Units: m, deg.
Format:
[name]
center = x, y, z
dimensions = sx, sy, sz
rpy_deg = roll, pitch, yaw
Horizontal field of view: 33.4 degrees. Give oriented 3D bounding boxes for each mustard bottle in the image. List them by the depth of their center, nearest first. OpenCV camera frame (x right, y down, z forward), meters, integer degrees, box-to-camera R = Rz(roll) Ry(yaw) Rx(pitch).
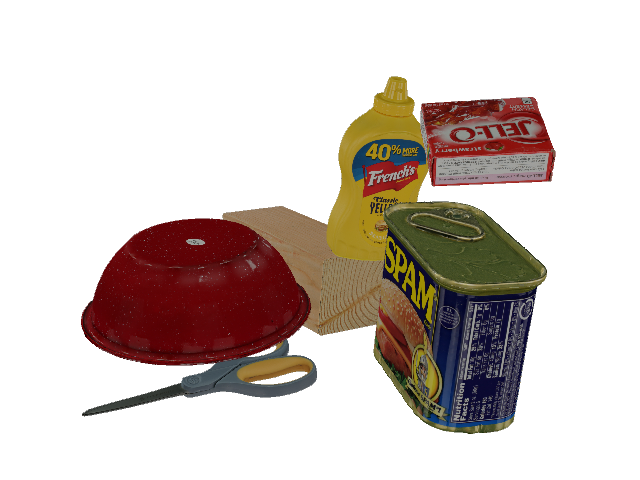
[mustard bottle]
center = 0.065, -0.075, 1.100
dimensions = 0.096, 0.192, 0.058
rpy_deg = 1, 25, -15

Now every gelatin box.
[gelatin box]
center = 0.121, -0.074, 0.784
dimensions = 0.089, 0.030, 0.073
rpy_deg = -3, 39, 0

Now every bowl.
[bowl]
center = -0.087, 0.026, 0.744
dimensions = 0.162, 0.055, 0.162
rpy_deg = -1, 22, 0

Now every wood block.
[wood block]
center = -0.025, 0.030, 1.242
dimensions = 0.090, 0.090, 0.206
rpy_deg = -8, 20, -36

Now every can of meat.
[can of meat]
center = 0.066, 0.037, 0.542
dimensions = 0.057, 0.084, 0.102
rpy_deg = -3, 24, -17

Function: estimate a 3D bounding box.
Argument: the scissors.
[scissors]
center = -0.105, 0.115, 0.936
dimensions = 0.201, 0.016, 0.096
rpy_deg = -4, 29, -7
